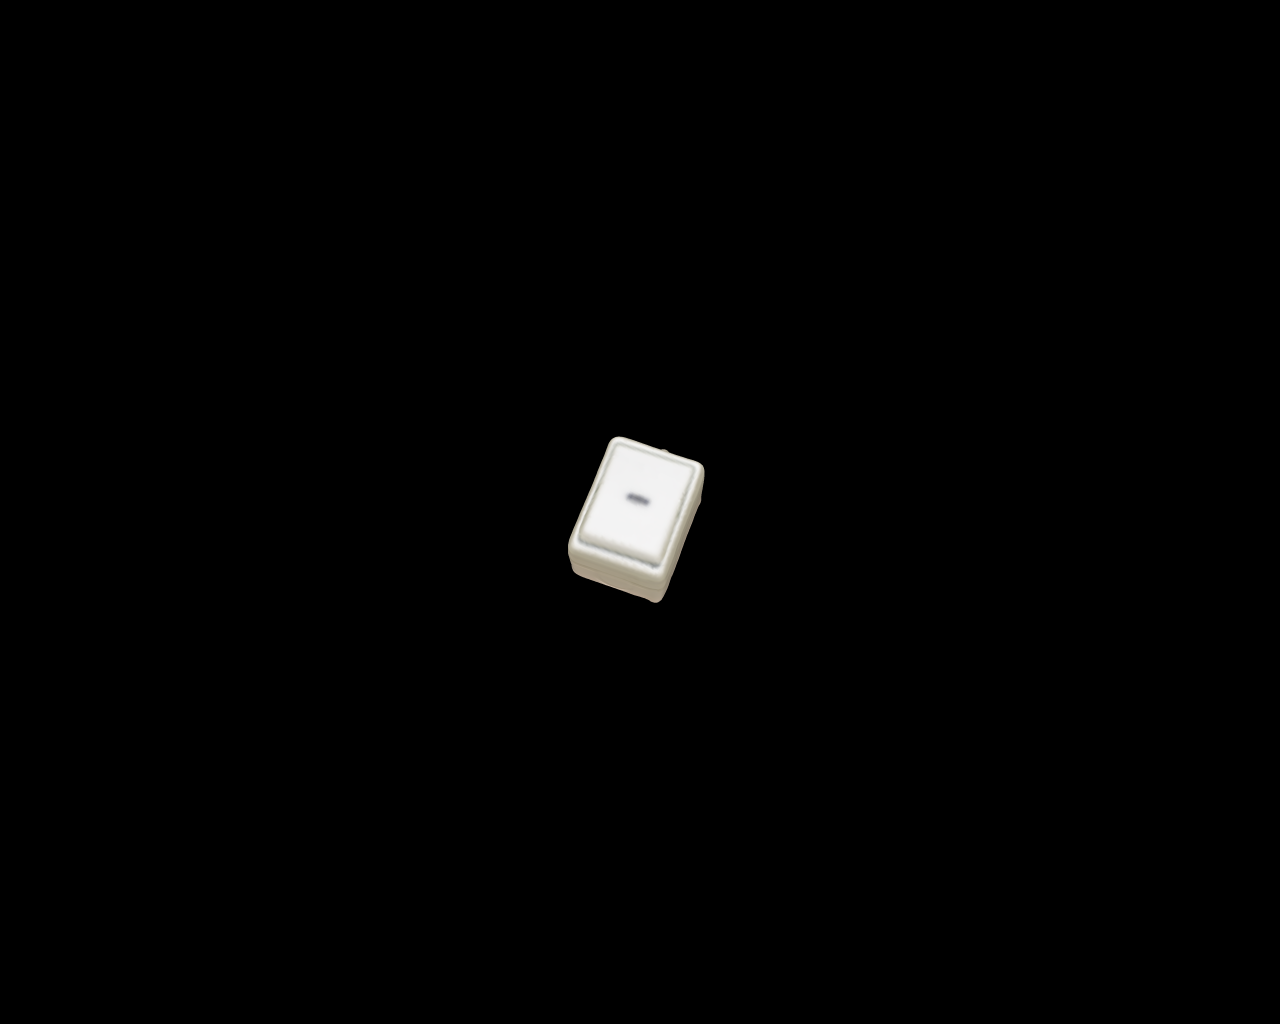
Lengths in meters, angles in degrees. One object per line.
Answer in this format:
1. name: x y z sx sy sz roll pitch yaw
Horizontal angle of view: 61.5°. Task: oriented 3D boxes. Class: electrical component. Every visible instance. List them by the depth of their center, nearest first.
1. electrical component: 0.001 -0.003 0.650 0.062 0.096 0.061 19 -19 7
